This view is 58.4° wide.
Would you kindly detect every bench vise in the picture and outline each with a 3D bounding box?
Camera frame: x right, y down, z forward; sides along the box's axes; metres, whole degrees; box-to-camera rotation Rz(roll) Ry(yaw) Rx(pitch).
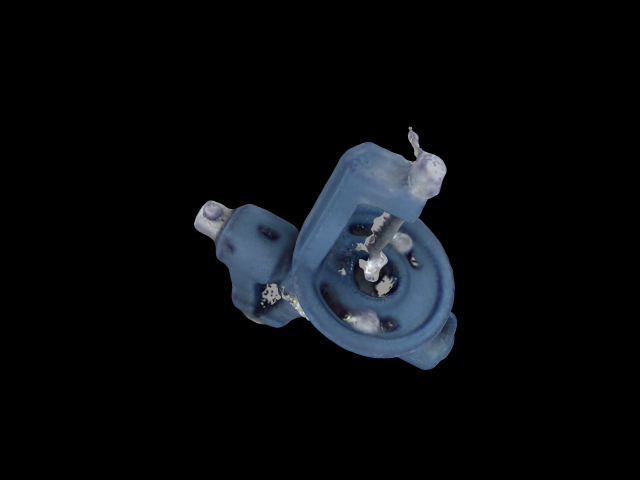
[{"bbox_3d":[0.002,0.011,0.393,0.207,0.220,0.121,4,57,3],"label":"bench vise"}]
